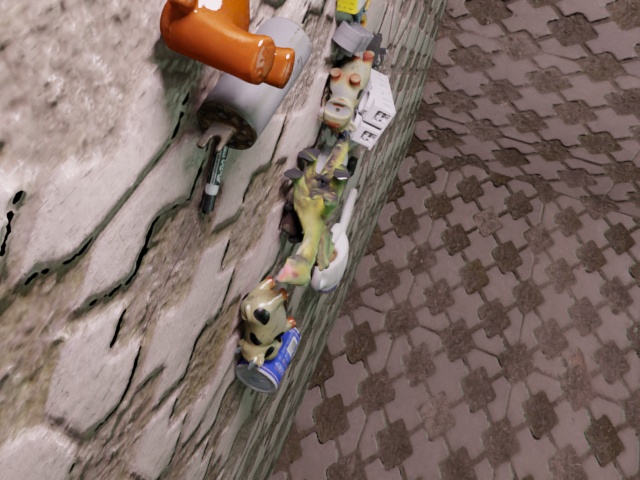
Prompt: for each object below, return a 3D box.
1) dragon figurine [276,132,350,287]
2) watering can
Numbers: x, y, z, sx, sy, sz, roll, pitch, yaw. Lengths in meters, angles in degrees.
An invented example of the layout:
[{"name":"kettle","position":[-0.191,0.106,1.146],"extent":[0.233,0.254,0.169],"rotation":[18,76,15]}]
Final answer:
[{"name":"dragon figurine","position":[0.003,-0.054,1.076],"extent":[0.419,0.122,0.237],"rotation":[-59,156,-53]},{"name":"watering can","position":[0.046,0.021,1.588],"extent":[0.219,0.104,0.355],"rotation":[96,17,-55]}]
